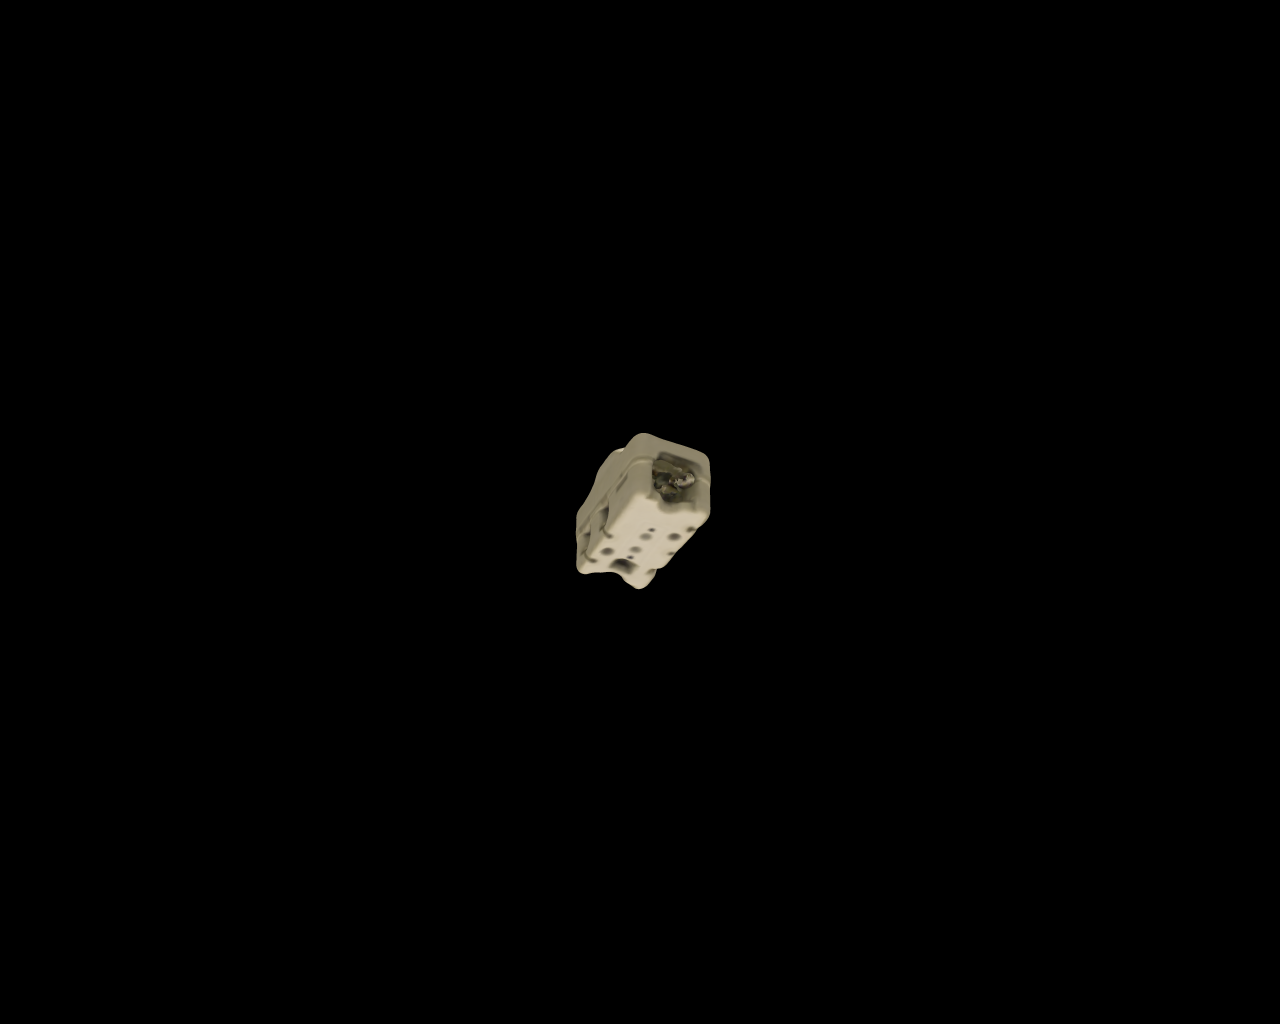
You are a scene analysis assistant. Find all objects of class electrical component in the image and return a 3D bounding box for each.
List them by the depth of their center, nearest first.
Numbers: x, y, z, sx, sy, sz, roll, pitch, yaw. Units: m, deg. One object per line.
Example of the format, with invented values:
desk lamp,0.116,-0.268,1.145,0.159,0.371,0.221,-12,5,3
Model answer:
electrical component,0.001,-0.003,0.650,0.050,0.056,0.089,17,-41,-21
